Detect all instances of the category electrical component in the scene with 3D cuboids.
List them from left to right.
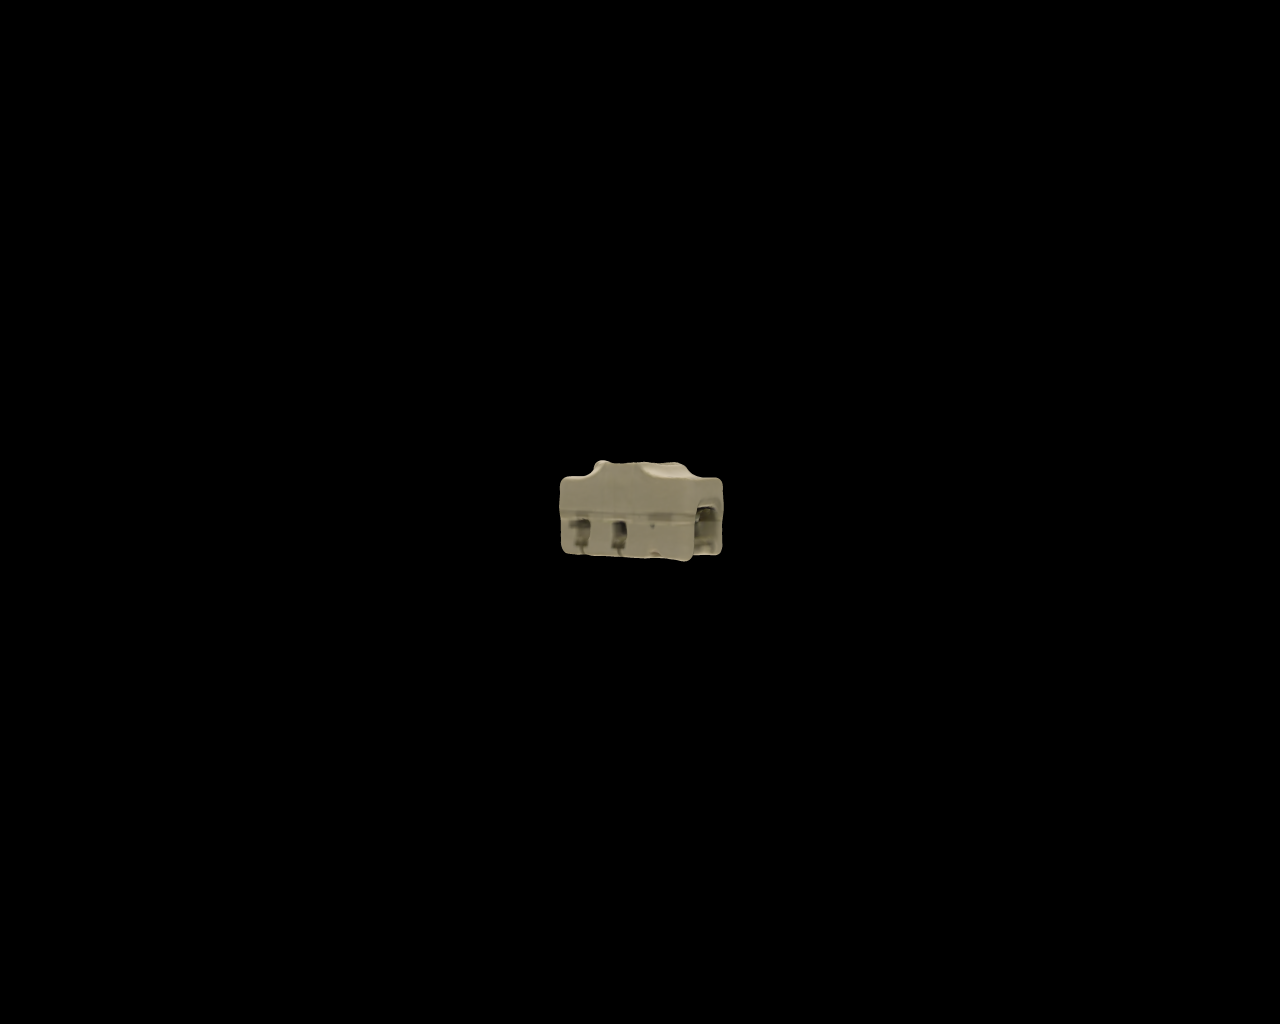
[{"bbox_3d":[0.001,-0.003,0.650,0.089,0.055,0.050,2,4,31],"label":"electrical component"}]
